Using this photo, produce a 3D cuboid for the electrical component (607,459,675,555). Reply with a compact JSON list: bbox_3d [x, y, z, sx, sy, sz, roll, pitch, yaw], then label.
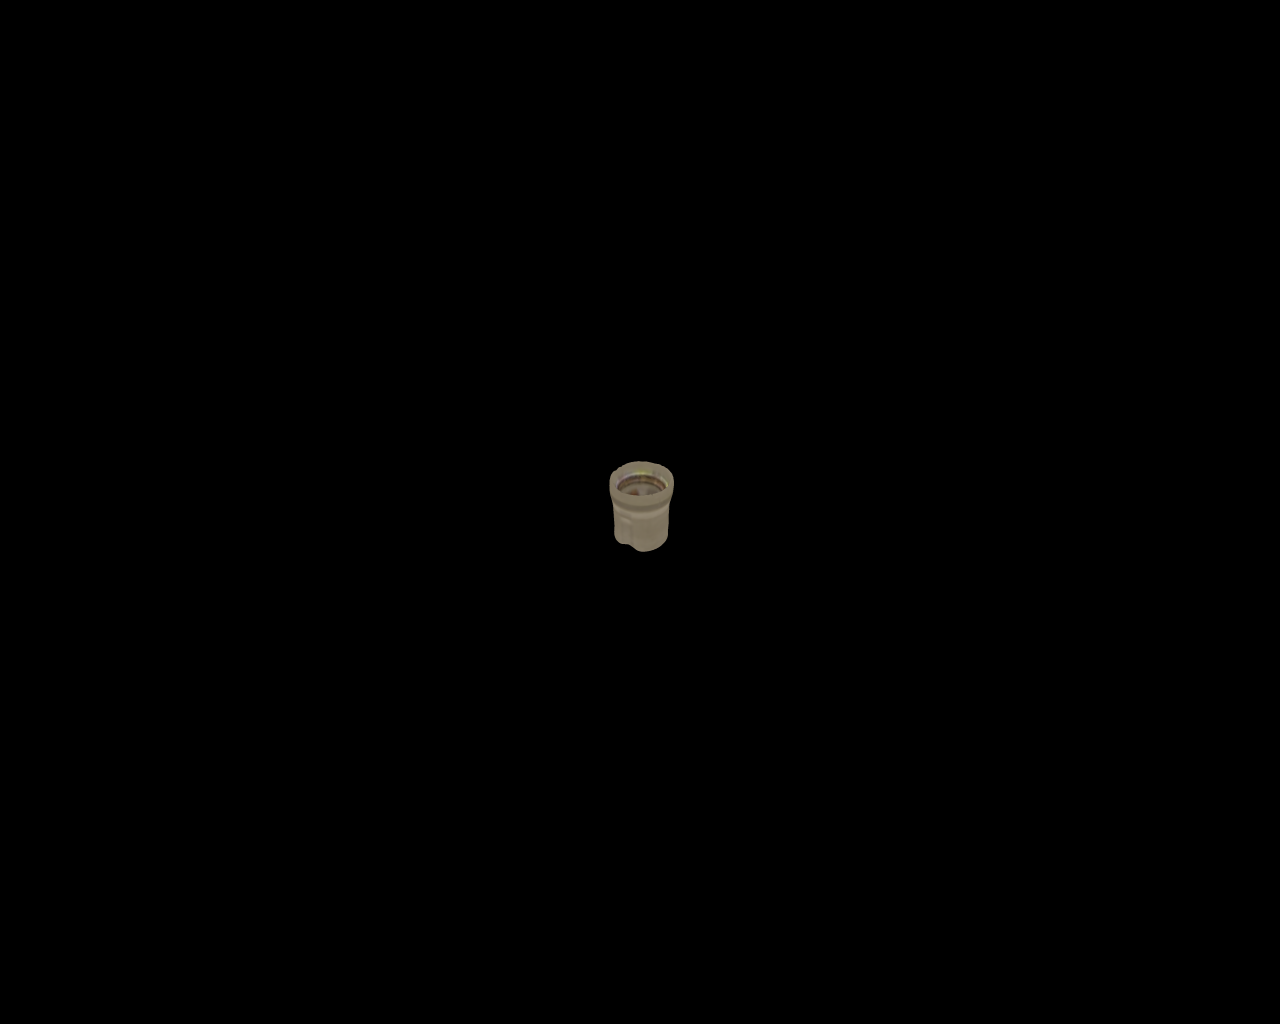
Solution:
[{"bbox_3d":[0.001,-0.003,0.650,0.040,0.046,0.040,0,36,0],"label":"electrical component"}]
